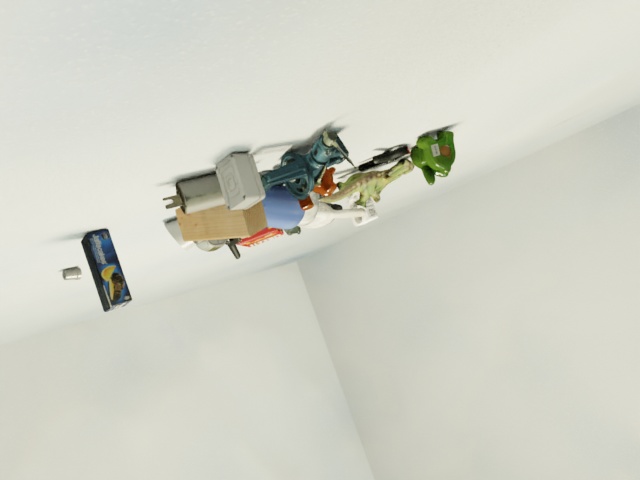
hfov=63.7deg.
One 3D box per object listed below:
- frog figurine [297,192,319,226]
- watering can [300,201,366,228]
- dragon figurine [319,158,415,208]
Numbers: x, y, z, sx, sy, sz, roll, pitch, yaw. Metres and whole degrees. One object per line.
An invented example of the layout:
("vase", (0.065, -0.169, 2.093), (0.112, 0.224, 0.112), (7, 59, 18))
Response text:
("frog figurine", (-0.081, -0.111, 1.636), (0.136, 0.124, 0.159), (-56, 152, 13))
("watering can", (0.006, -0.094, 1.858), (0.347, 0.104, 0.224), (2, -179, 14))
("dragon figurine", (0.188, -0.210, 1.705), (0.239, 0.123, 0.414), (-36, 172, 36))
